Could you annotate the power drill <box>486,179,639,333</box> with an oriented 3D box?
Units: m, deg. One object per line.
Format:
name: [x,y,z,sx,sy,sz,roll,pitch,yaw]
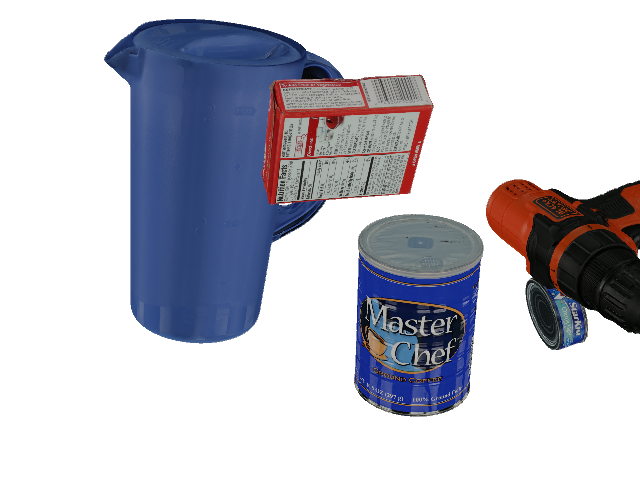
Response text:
power drill: [0.232,-0.006,0.733,0.187,0.057,0.185,-11,29,-19]

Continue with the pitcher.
pitcher: [-0.079,-0.046,0.846,0.149,0.243,0.144,20,27,25]

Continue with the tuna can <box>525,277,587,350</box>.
tuna can: [0.259,0.077,1.175,0.033,0.086,0.086,-17,3,-9]

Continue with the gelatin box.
gelatin box: [0.013,-0.058,0.610,0.089,0.030,0.073,-4,-39,-11]

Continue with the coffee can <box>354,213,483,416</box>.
coffee can: [0.081,0.062,0.904,0.103,0.140,0.103,0,27,0]
